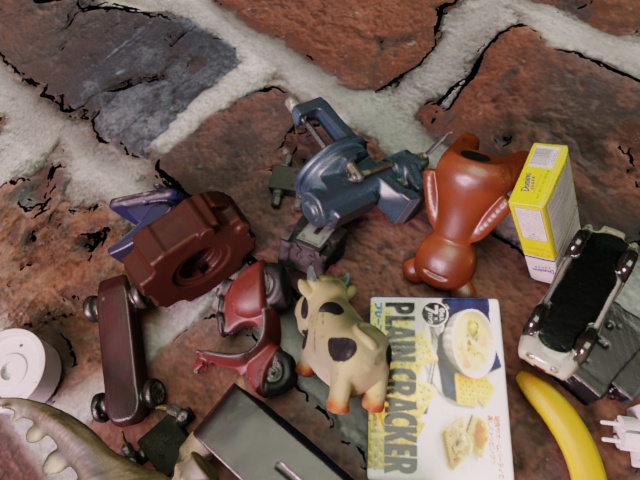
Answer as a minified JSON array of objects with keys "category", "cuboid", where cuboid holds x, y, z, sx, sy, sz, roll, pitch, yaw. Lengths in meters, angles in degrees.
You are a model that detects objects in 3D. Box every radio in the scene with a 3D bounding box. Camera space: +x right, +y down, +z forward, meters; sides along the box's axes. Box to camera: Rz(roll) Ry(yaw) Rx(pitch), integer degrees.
[{"category":"radio","cuboid":[-0.021,0.263,0.592,0.230,0.131,0.073,35,74,20]}]

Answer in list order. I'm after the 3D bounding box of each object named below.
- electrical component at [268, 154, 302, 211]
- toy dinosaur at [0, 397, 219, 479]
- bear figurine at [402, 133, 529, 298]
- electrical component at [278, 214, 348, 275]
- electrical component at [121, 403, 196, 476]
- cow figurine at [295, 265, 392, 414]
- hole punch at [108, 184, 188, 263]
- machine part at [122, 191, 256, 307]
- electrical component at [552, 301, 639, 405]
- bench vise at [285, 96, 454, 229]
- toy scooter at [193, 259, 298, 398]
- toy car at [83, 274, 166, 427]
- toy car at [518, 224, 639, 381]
[{"category":"electrical component","cuboid":[-0.044,-0.090,0.824,0.063,0.021,0.094,7,65,10]},{"category":"toy dinosaur","cuboid":[-0.185,0.312,0.584,0.198,0.105,0.471,-42,78,-10]},{"category":"bear figurine","cuboid":[0.191,-0.024,0.705,0.120,0.195,0.132,23,34,29]},{"category":"electrical component","cuboid":[-0.002,-0.002,0.758,0.075,0.047,0.119,20,39,13]},{"category":"electrical component","cuboid":[-0.197,0.253,0.667,0.102,0.045,0.078,-35,64,-9]},{"category":"cow figurine","cuboid":[0.018,0.109,0.647,0.085,0.195,0.127,12,98,-24]},{"category":"hole punch","cuboid":[-0.222,-0.009,0.752,0.116,0.142,0.092,-13,61,17]},{"category":"machine part","cuboid":[-0.167,0.017,0.710,0.179,0.179,0.056,-35,69,-10]},{"category":"electrical component","cuboid":[0.333,0.130,0.652,0.115,0.058,0.134,-44,67,-11]},{"category":"bench vise","cuboid":[0.042,-0.123,0.767,0.224,0.128,0.241,-30,72,-18]},{"category":"toy scooter","cuboid":[-0.102,0.117,0.706,0.135,0.075,0.184,-11,64,11]},{"category":"toy car","cuboid":[-0.263,0.146,0.722,0.089,0.053,0.202,-20,67,9]},{"category":"toy car","cuboid":[0.302,0.066,0.626,0.074,0.056,0.202,28,69,26]}]
